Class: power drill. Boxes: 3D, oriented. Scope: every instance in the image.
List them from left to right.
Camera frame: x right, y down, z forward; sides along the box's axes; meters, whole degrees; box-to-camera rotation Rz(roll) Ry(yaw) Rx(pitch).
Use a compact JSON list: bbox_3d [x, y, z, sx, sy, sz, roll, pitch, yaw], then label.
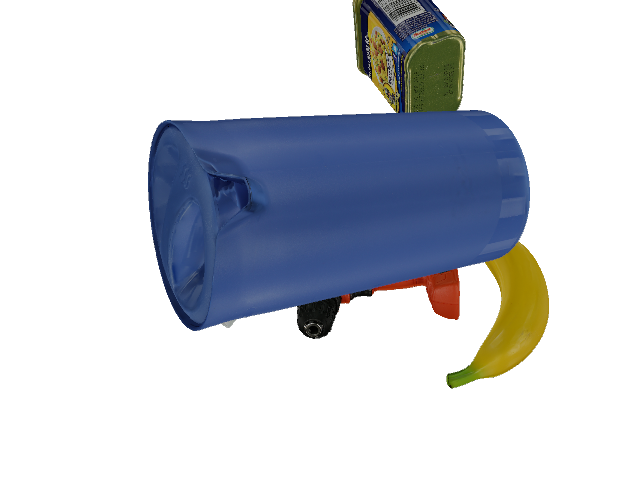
[{"bbox_3d":[0.066,0.056,1.240,0.187,0.057,0.184,0,28,5],"label":"power drill"}]

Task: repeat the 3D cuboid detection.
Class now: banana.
[{"bbox_3d":[0.149,0.047,0.856,0.070,0.037,0.197,5,34,15],"label":"banana"}]

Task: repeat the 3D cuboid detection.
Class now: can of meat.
[{"bbox_3d":[0.071,-0.149,0.848,0.057,0.084,0.102,-24,-35,-12],"label":"can of meat"}]

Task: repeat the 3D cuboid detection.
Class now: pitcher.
[{"bbox_3d":[0.009,-0.022,0.725,0.242,0.145,0.149,-8,35,-24],"label":"pitcher"}]

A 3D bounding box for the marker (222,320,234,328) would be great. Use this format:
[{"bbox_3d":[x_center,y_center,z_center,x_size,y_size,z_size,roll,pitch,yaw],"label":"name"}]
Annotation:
[{"bbox_3d":[-0.052,0.028,0.972,0.020,0.121,0.020,36,-16,12],"label":"marker"}]
